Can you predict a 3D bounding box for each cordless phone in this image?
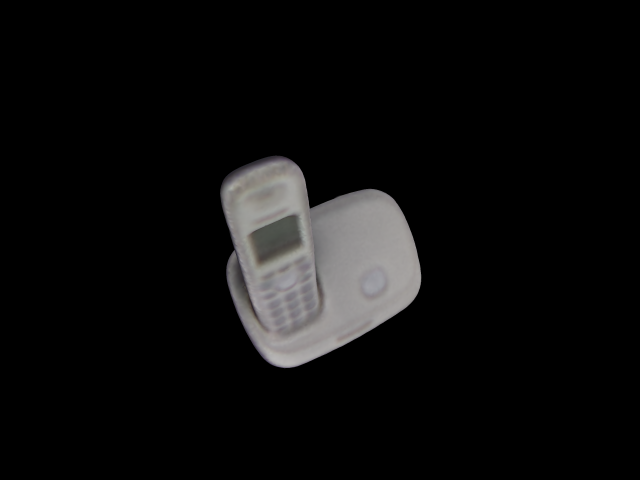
[{"bbox_3d":[0.004,0.001,0.400,0.148,0.185,0.094,-28,62,-16],"label":"cordless phone"}]
